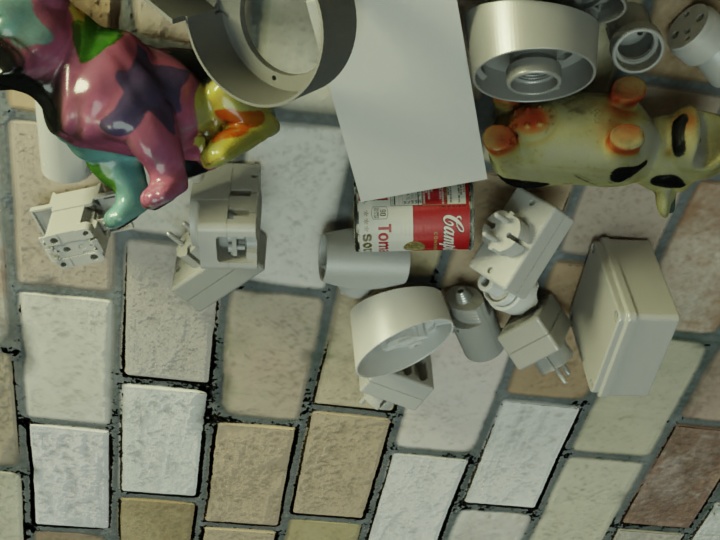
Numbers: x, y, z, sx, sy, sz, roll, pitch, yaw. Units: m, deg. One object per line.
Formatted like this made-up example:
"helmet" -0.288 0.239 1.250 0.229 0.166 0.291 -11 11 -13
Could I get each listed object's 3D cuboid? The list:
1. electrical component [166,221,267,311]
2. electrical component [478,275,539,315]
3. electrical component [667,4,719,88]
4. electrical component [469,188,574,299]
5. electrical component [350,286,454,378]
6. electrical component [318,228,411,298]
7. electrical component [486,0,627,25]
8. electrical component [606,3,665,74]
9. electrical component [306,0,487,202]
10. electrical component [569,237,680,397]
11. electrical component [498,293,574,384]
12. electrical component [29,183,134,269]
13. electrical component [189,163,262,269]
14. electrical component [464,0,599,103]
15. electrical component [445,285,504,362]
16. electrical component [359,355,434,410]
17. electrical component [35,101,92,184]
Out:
"electrical component" -0.140 -0.017 0.969 0.083 0.047 0.076 -32 125 25
"electrical component" 0.135 0.017 1.002 0.062 0.043 0.043 17 133 -45
"electrical component" 0.273 -0.175 0.838 0.055 0.045 0.045 30 125 -25
"electrical component" 0.130 -0.029 0.929 0.076 0.047 0.083 25 98 -50
"electrical component" 0.038 0.056 1.012 0.099 0.064 0.099 -11 160 -4
"electrical component" 0.000 0.000 0.990 0.077 0.043 0.079 2 145 -13
"electrical component" 0.144 -0.207 0.773 0.099 0.064 0.099 12 163 4
"electrical component" 0.211 -0.180 0.831 0.040 0.046 0.040 -1 132 -1
"electrical component" 0.032 -0.152 0.842 0.105 0.060 0.186 -10 132 7
"electrical component" 0.242 0.044 0.993 0.056 0.108 0.108 2 132 -7
"electrical component" 0.178 0.073 1.027 0.047 0.066 0.076 -32 96 28
"electrical component" -0.244 -0.037 0.937 0.081 0.063 0.042 -11 133 8
"electrical component" -0.114 -0.047 0.914 0.056 0.089 0.050 1 132 -2
"electrical component" 0.127 -0.166 0.795 0.099 0.064 0.099 1 164 0
"electrical component" 0.109 0.047 1.036 0.043 0.043 0.081 -16 131 13
"electrical component" 0.027 0.116 1.094 0.066 0.047 0.076 22 128 -20
"electrical component" -0.223 -0.113 0.881 0.079 0.044 0.077 4 132 -6
